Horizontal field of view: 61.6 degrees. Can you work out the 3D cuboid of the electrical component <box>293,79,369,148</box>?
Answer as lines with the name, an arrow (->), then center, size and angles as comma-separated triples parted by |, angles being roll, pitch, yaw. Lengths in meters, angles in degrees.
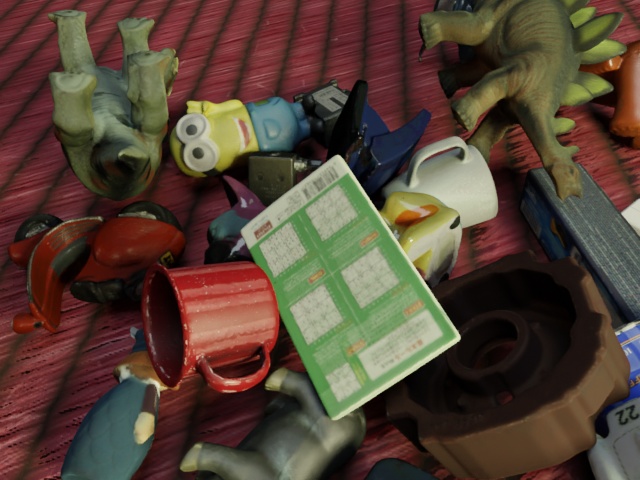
electrical component -> 0.026, -0.155, 0.695 | 0.075, 0.047, 0.119 | -27, 49, -18

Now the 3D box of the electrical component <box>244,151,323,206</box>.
electrical component -> -0.051, -0.057, 0.599 | 0.102, 0.078, 0.045 | 10, 24, 6

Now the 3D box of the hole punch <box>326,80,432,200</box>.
hole punch -> 0.055, -0.090, 0.583 | 0.092, 0.142, 0.116 | 21, 60, -10

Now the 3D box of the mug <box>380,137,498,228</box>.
mug -> 0.118, -0.050, 0.557 | 0.107, 0.109, 0.081 | -22, 51, 2

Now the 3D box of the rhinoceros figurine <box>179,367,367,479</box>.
rhinoceros figurine -> -0.041, 0.181, 0.376 | 0.112, 0.073, 0.190 | 32, 54, 16

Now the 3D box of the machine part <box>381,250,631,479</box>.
machine part -> 0.129, 0.086, 0.393 | 0.179, 0.056, 0.179 | -33, 21, 15

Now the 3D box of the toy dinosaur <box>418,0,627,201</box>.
toy dinosaur -> 0.225, -0.238, 0.622 | 0.199, 0.105, 0.471 | -19, 54, 16

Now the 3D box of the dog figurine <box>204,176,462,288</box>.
dog figurine -> -0.001, -0.002, 0.516 | 0.219, 0.108, 0.191 | 32, 59, 32

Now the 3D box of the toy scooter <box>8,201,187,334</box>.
toy scooter -> -0.226, 0.030, 0.523 | 0.184, 0.075, 0.135 | -3, 47, 5

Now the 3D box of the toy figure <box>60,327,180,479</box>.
toy figure -> -0.152, 0.127, 0.439 | 0.064, 0.057, 0.154 | 12, 44, 6

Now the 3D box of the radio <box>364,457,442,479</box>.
radio -> 0.105, 0.237, 0.308 | 0.230, 0.073, 0.131 | 21, 51, 20

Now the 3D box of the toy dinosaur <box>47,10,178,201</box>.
toy dinosaur -> -0.215, -0.118, 0.570 | 0.131, 0.192, 0.405 | -6, 41, -11

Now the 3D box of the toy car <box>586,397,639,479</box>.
toy car -> 0.207, 0.168, 0.262 | 0.073, 0.056, 0.202 | -39, 37, 21

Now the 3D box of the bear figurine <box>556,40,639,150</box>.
bear figurine -> 0.317, -0.179, 0.667 | 0.196, 0.120, 0.132 | 4, 87, 42

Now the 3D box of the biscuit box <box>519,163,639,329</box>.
biscuit box -> 0.263, 0.009, 0.516 | 0.063, 0.059, 0.203 | -10, 48, -3

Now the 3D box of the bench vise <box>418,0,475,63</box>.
bench vise -> 0.274, -0.351, 0.797 | 0.224, 0.128, 0.240 | 9, 65, 2

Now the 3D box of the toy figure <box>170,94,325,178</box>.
toy figure -> -0.089, -0.122, 0.648 | 0.180, 0.089, 0.082 | -17, 69, -13
